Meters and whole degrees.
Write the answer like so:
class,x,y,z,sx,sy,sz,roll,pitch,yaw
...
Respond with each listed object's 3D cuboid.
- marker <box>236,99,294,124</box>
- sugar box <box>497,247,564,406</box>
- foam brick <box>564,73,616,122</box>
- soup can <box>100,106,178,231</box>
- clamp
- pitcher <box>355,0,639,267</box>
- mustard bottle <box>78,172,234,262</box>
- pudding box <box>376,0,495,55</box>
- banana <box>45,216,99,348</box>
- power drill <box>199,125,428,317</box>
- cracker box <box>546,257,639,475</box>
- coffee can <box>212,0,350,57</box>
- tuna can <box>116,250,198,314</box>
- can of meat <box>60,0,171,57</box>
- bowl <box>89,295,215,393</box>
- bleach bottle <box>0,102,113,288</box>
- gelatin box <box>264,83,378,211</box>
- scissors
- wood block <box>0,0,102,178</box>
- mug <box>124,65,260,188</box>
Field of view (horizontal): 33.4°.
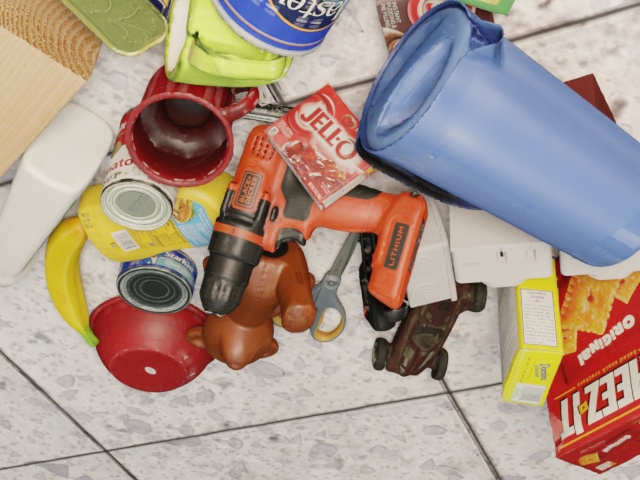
class,x,y,z,sx,sy,sz,roll,pitch,yaw
marker,-0.066,-0.120,0.981,0.121,0.020,0.020,8,139,-3
sugar box,0.202,0.063,1.041,0.048,0.176,0.093,7,140,1
foam brick,0.231,-0.099,0.949,0.053,0.051,0.078,-16,135,25
soup can,-0.161,-0.067,0.988,0.068,0.102,0.068,3,139,3
clamp,0.058,0.038,1.099,0.039,0.120,0.171,-6,167,-6
pitcher,0.156,-0.072,0.865,0.242,0.149,0.145,29,99,-22
mustard bottle,-0.135,-0.029,1.061,0.192,0.058,0.096,-9,141,16
pudding box,0.102,-0.171,0.889,0.090,0.039,0.113,-8,137,14
banana,-0.267,0.034,1.152,0.070,0.037,0.198,25,140,17
power drill,-0.006,0.001,0.975,0.188,0.184,0.057,17,176,10
cracker box,0.289,0.094,1.036,0.072,0.213,0.164,22,137,-27
coffee can,-0.009,-0.221,0.796,0.102,0.102,0.141,22,136,-19
tuna can,-0.179,0.043,1.166,0.086,0.033,0.086,3,139,3
can of meat,-0.160,-0.210,0.838,0.058,0.084,0.102,-23,132,28
bowl,-0.197,0.132,1.254,0.162,0.055,0.162,3,139,2
bleach bottle,-0.287,-0.027,1.064,0.068,0.102,0.251,30,140,-13
gelatin box,0.005,-0.083,0.945,0.073,0.089,0.030,-36,164,-2
scissors,-0.007,0.047,1.166,0.096,0.016,0.202,4,138,1
wood block,-0.282,-0.133,0.935,0.090,0.090,0.206,31,133,-26
mug,-0.106,-0.110,0.925,0.117,0.081,0.093,-21,122,17
